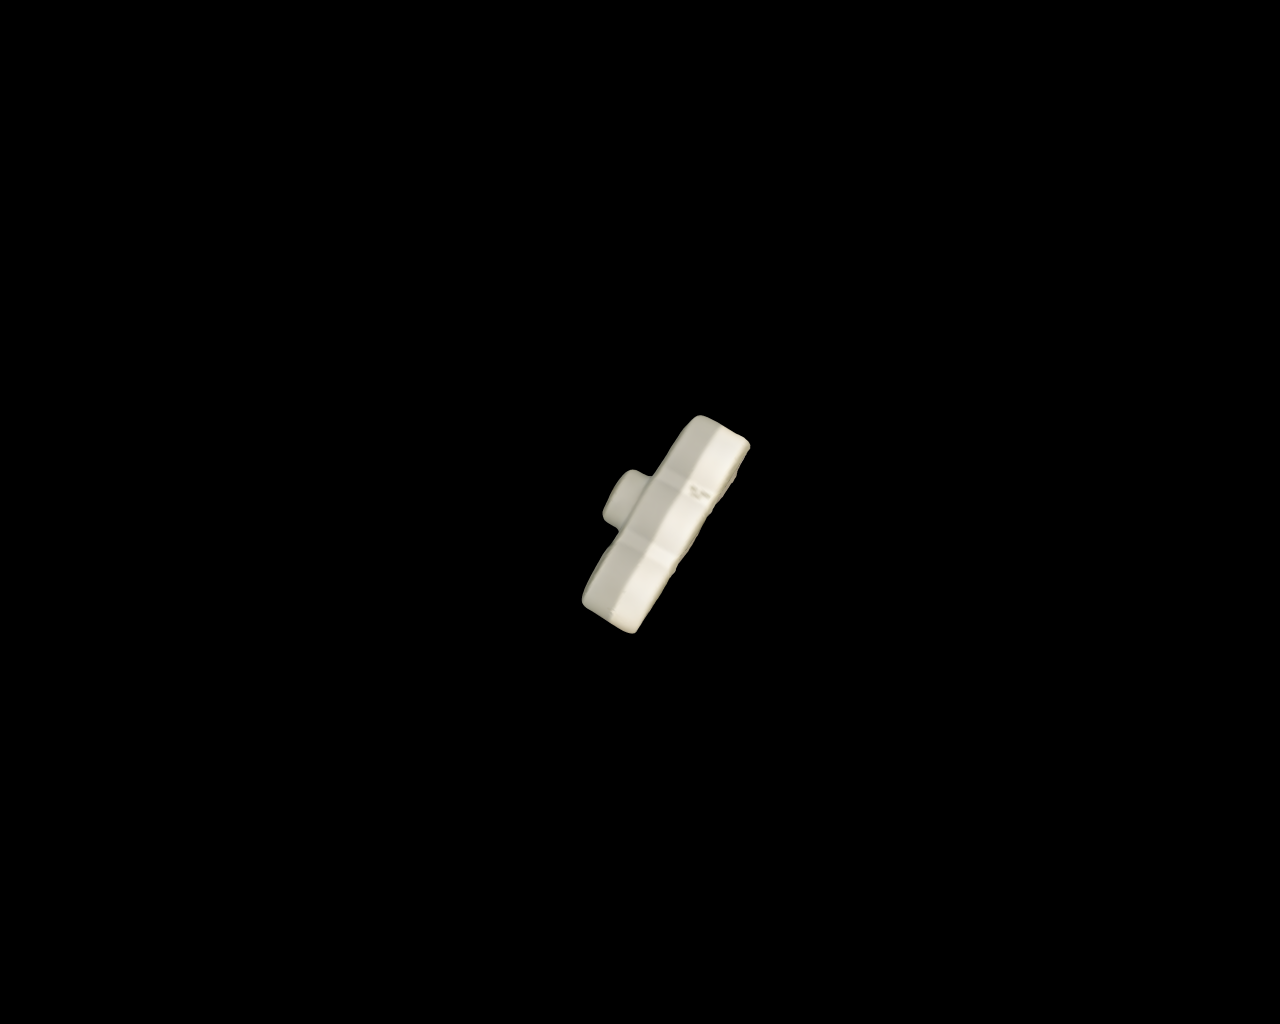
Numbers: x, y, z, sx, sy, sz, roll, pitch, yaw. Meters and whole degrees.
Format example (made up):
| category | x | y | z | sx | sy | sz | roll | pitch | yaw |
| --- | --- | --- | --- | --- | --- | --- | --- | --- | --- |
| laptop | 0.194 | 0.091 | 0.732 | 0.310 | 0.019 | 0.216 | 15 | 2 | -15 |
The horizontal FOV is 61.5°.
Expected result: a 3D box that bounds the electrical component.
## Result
| category | x | y | z | sx | sy | sz | roll | pitch | yaw |
| --- | --- | --- | --- | --- | --- | --- | --- | --- | --- |
| electrical component | 0.001 | -0.003 | 0.650 | 0.074 | 0.138 | 0.052 | 31 | -7 | 5 |
